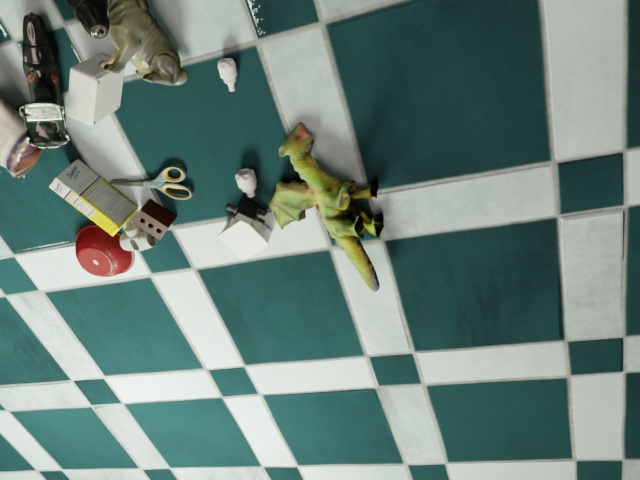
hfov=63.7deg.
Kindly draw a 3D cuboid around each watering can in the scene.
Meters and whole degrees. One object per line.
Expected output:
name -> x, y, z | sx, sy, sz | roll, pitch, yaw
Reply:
watering can -> -0.692, -0.262, 1.089 | 0.223, 0.106, 0.342 | 36, 138, -14

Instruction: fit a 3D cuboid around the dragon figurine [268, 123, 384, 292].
dragon figurine -> 0.003, -0.057, 1.132 | 0.243, 0.124, 0.401 | 9, 125, 27
